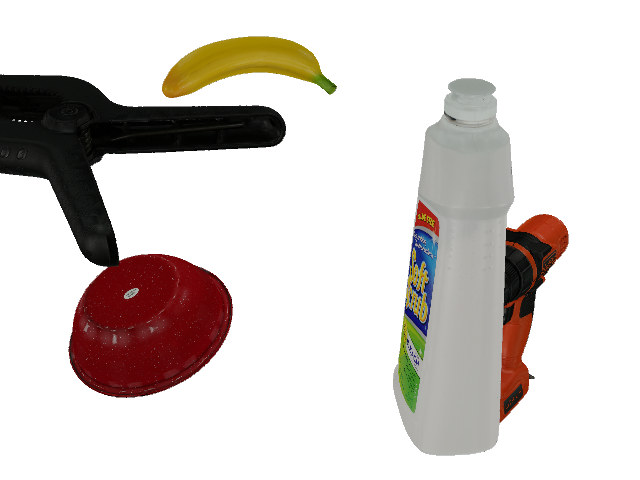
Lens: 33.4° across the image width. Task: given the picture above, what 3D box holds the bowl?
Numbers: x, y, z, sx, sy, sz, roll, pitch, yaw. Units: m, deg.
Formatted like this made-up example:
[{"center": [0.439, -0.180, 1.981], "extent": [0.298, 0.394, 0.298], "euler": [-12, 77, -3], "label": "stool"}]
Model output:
[{"center": [-0.165, 0.064, 0.983], "extent": [0.162, 0.162, 0.055], "euler": [0, -43, 19], "label": "bowl"}]

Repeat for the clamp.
[{"center": [-0.137, -0.064, 0.640], "extent": [0.210, 0.036, 0.164], "euler": [26, 42, 31], "label": "clamp"}]

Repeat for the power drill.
[{"center": [0.167, 0.081, 0.991], "extent": [0.057, 0.188, 0.184], "euler": [24, 31, 26], "label": "power drill"}]

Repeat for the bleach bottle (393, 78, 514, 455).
[{"center": [0.088, 0.015, 0.694], "extent": [0.068, 0.251, 0.102], "euler": [-3, 30, -5], "label": "bleach bottle"}]

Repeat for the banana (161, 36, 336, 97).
[{"center": [-0.077, -0.180, 1.097], "extent": [0.197, 0.070, 0.037], "euler": [-7, -40, -29], "label": "banana"}]
